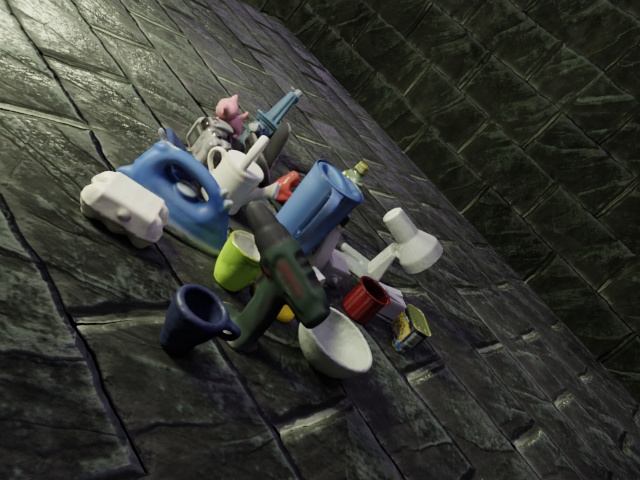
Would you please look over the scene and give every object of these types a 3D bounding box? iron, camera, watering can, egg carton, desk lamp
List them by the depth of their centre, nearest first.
[{"bbox_3d":[-0.340,-0.054,1.004,0.151,0.069,0.107,34,23,-19],"label":"egg carton"},{"bbox_3d":[-0.255,-0.092,1.119,0.259,0.141,0.118,39,22,-8],"label":"iron"},{"bbox_3d":[-0.171,-0.154,1.304,0.173,0.194,0.100,31,24,-25],"label":"watering can"},{"bbox_3d":[-0.250,-0.241,1.457,0.137,0.100,0.143,20,31,-43],"label":"camera"},{"bbox_3d":[0.194,0.028,1.550,0.203,0.213,0.118,37,22,-12],"label":"desk lamp"}]

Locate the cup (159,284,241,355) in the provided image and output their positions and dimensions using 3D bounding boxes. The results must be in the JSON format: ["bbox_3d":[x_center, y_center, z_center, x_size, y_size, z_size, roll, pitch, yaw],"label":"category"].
[{"bbox_3d":[-0.188,0.136,0.872,0.118,0.095,0.091,35,23,-17],"label":"cup"}]

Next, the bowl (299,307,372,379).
[{"bbox_3d":[0.017,0.208,1.108,0.168,0.074,0.167,35,23,-17],"label":"bowl"}]

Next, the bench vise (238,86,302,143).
[{"bbox_3d":[-0.133,-0.346,1.687,0.122,0.219,0.207,36,22,-13],"label":"bench vise"}]

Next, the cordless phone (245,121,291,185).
[{"bbox_3d":[-0.141,-0.258,1.557,0.094,0.185,0.147,23,28,-39],"label":"cordless phone"}]

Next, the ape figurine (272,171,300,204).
[{"bbox_3d":[-0.089,-0.149,1.568,0.076,0.092,0.077,30,25,-26],"label":"ape figurine"}]

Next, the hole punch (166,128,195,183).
[{"bbox_3d":[-0.311,-0.177,1.249,0.101,0.091,0.108,26,27,-34],"label":"hole punch"}]

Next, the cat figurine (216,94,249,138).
[{"bbox_3d":[-0.256,-0.360,1.644,0.128,0.117,0.067,6,41,-56],"label":"cat figurine"}]

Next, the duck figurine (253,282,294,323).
[{"bbox_3d":[-0.075,0.101,1.138,0.104,0.086,0.078,43,22,2],"label":"duck figurine"}]

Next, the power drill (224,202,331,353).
[{"bbox_3d":[-0.098,0.080,0.974,0.229,0.208,0.076,47,22,12],"label":"power drill"}]

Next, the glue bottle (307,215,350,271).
[{"bbox_3d":[0.012,0.005,1.344,0.037,0.173,0.078,20,30,-42],"label":"glue bottle"}]
